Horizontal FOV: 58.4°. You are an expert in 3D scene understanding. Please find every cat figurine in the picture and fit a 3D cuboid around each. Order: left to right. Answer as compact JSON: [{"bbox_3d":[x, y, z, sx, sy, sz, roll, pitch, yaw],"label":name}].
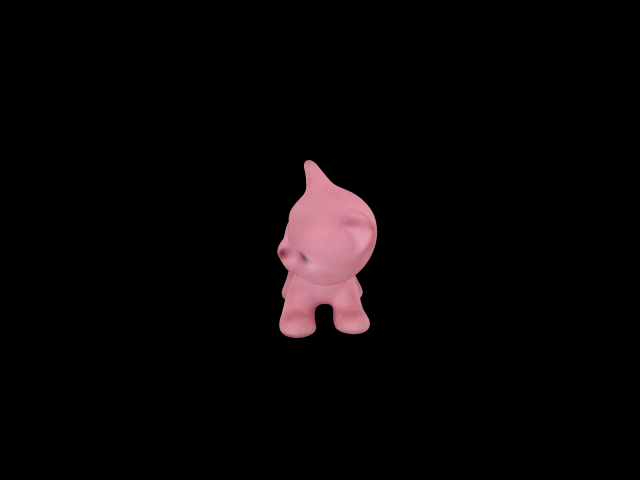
[{"bbox_3d":[0.004,0.001,0.400,0.067,0.118,0.127,-1,15,-4],"label":"cat figurine"}]
